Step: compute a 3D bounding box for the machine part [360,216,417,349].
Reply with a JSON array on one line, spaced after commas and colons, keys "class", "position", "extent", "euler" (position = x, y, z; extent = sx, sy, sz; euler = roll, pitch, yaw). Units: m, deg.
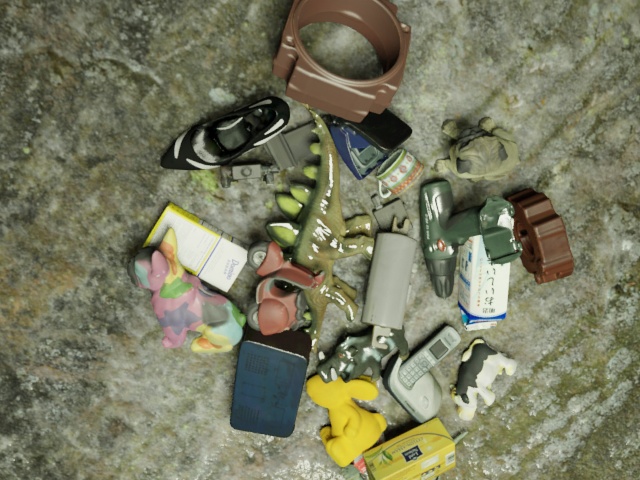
[{"class": "machine part", "position": [0.126, 0.075, 0.983], "extent": [0.079, 0.079, 0.243], "euler": [13, 83, -8]}]

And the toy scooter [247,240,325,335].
[{"class": "toy scooter", "position": [-0.058, 0.090, 0.935], "extent": [0.135, 0.075, 0.183], "euler": [7, 114, 11]}]

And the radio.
[{"class": "radio", "position": [-0.096, 0.272, 1.038], "extent": [0.131, 0.073, 0.229], "euler": [12, 119, 1]}]

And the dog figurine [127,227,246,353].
[{"class": "dog figurine", "position": [-0.234, 0.089, 0.949], "extent": [0.192, 0.108, 0.219], "euler": [3, 126, 9]}]

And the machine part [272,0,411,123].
[{"class": "machine part", "position": [0.037, -0.307, 0.865], "extent": [0.201, 0.087, 0.201], "euler": [19, 69, -9]}]

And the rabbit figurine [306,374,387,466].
[{"class": "rabbit figurine", "position": [0.047, 0.337, 1.082], "extent": [0.162, 0.122, 0.173], "euler": [-36, 87, 3]}]

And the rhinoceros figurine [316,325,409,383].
[{"class": "rhinoceros figurine", "position": [0.084, 0.219, 1.045], "extent": [0.190, 0.073, 0.112], "euler": [-30, 131, -5]}]

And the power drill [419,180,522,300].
[{"class": "power drill", "position": [0.259, 0.003, 0.961], "extent": [0.086, 0.207, 0.231], "euler": [-13, 95, -19]}]

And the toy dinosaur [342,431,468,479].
[{"class": "toy dinosaur", "position": [0.149, 0.554, 1.150], "extent": [0.405, 0.131, 0.191], "euler": [-17, 118, -4]}]

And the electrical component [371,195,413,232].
[{"class": "electrical component", "position": [0.137, -0.051, 1.025], "extent": [0.063, 0.021, 0.094], "euler": [-28, 105, 3]}]

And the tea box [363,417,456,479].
[{"class": "tea box", "position": [0.176, 0.431, 1.053], "extent": [0.170, 0.068, 0.098], "euler": [-20, 129, -11]}]

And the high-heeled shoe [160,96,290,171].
[{"class": "high-heeled shoe", "position": [-0.164, -0.169, 0.905], "extent": [0.249, 0.145, 0.086], "euler": [-27, 105, 1]}]

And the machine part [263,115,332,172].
[{"class": "machine part", "position": [-0.033, -0.180, 0.969], "extent": [0.139, 0.039, 0.084], "euler": [-22, 101, 3]}]

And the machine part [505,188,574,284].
[{"class": "machine part", "position": [0.394, -0.009, 0.984], "extent": [0.056, 0.179, 0.179], "euler": [-20, 106, 4]}]

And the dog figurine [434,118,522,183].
[{"class": "dog figurine", "position": [0.298, -0.143, 0.925], "extent": [0.172, 0.191, 0.121], "euler": [-5, 106, -5]}]

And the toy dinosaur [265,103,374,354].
[{"class": "toy dinosaur", "position": [-0.002, -0.003, 0.983], "extent": [0.199, 0.105, 0.470], "euler": [7, 106, -6]}]

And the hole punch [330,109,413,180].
[{"class": "hole punch", "position": [0.080, -0.179, 0.936], "extent": [0.116, 0.142, 0.092], "euler": [43, 139, 7]}]

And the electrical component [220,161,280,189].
[{"class": "electrical component", "position": [-0.126, -0.116, 0.953], "extent": [0.102, 0.078, 0.045], "euler": [-7, 106, -13]}]

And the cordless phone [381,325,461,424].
[{"class": "cordless phone", "position": [0.227, 0.267, 1.091], "extent": [0.184, 0.089, 0.146], "euler": [-41, 104, 3]}]

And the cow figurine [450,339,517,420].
[{"class": "cow figurine", "position": [0.317, 0.290, 1.109], "extent": [0.098, 0.068, 0.167], "euler": [32, 97, -7]}]
